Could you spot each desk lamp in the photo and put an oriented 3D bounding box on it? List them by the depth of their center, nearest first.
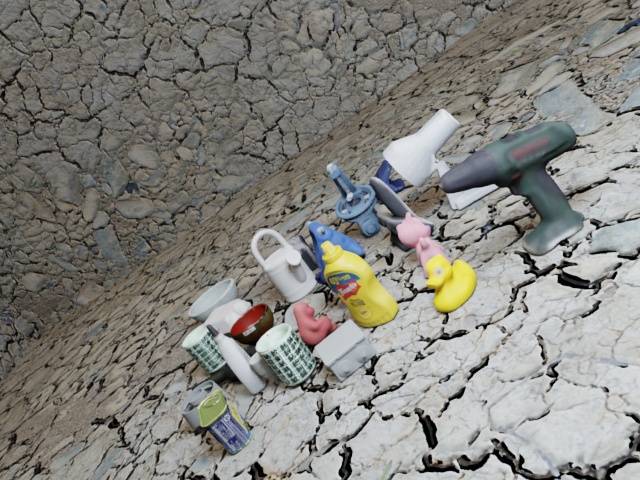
[{"bbox_3d":[0.279,-0.177,1.310,0.203,0.214,0.118,-31,18,17],"label":"desk lamp"}]

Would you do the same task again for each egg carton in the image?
[{"bbox_3d":[-0.248,0.221,1.534,0.150,0.069,0.107,-25,20,32],"label":"egg carton"}]

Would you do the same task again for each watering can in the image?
[{"bbox_3d":[-0.094,0.056,1.456,0.172,0.194,0.101,-21,23,40],"label":"watering can"}]

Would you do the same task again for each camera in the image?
[{"bbox_3d":[-0.087,0.053,1.608,0.137,0.101,0.143,-36,17,0],"label":"camera"}]

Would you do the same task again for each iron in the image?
[{"bbox_3d":[0.013,0.005,1.469,0.119,0.142,0.257,-38,17,-7],"label":"iron"}]

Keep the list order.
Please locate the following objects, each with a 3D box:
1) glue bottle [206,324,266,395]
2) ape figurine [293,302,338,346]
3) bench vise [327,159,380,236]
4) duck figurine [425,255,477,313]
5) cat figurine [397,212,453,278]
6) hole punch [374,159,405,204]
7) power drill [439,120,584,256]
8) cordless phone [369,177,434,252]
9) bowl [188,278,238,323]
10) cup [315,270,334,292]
[{"bbox_3d":[-0.176,0.237,1.176,0.037,0.173,0.078,-37,17,-1],"label":"glue bottle"},{"bbox_3d":[-0.021,0.168,1.194,0.076,0.092,0.077,-40,18,-11],"label":"ape figurine"},{"bbox_3d":[0.072,-0.120,1.550,0.121,0.220,0.207,-39,18,-8],"label":"bench vise"},{"bbox_3d":[0.222,0.064,1.008,0.077,0.086,0.105,-12,29,53],"label":"duck figurine"},{"bbox_3d":[0.201,0.000,1.161,0.067,0.118,0.127,-34,17,6],"label":"cat figurine"},{"bbox_3d":[0.185,-0.173,1.689,0.101,0.091,0.108,-33,18,10],"label":"hole punch"},{"bbox_3d":[0.340,-0.083,0.958,0.229,0.209,0.075,-36,17,2],"label":"power drill"},{"bbox_3d":[0.167,-0.078,1.316,0.094,0.185,0.147,-38,18,-7],"label":"cordless phone"},{"bbox_3d":[-0.304,0.194,1.700,0.167,0.075,0.167,-33,18,12],"label":"bowl"},{"bbox_3d":[0.051,0.095,1.241,0.117,0.095,0.092,-22,22,38],"label":"cup"}]
